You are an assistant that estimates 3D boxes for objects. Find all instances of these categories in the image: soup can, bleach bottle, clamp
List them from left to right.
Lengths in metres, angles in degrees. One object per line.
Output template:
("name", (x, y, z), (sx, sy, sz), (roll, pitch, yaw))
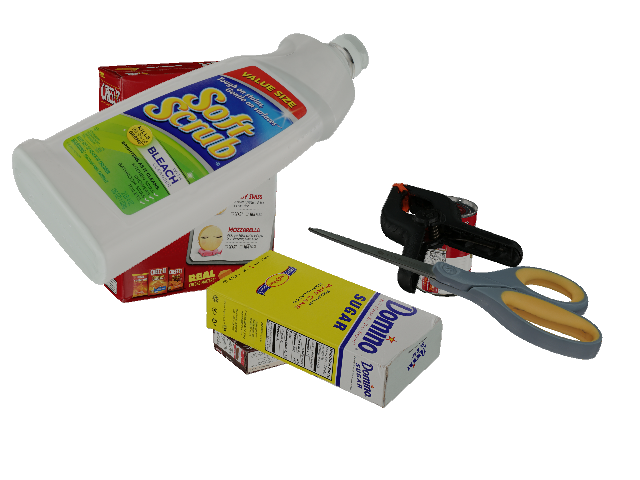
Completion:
("bleach bottle", (-0.072, -0.077, 0.716), (0.250, 0.102, 0.068), (-36, -12, -25))
("clamp", (0.117, -0.009, 1.027), (0.120, 0.039, 0.171), (-4, 33, -9))
("soup can", (0.144, 0.007, 1.245), (0.068, 0.102, 0.068), (2, 21, -1))

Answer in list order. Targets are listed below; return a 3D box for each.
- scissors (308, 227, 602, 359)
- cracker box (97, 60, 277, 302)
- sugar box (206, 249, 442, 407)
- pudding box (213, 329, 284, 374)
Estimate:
("scissors", (0.098, 0.021, 0.720), (0.202, 0.016, 0.096), (27, 29, 16))
("cracker box", (-0.125, -0.060, 1.018), (0.163, 0.214, 0.072), (-8, 21, -31))
("sugar box", (0.002, 0.067, 0.873), (0.176, 0.048, 0.093), (18, 31, 29))
("pudding box", (-0.073, 0.133, 1.416), (0.113, 0.039, 0.090), (-14, 24, -31))
